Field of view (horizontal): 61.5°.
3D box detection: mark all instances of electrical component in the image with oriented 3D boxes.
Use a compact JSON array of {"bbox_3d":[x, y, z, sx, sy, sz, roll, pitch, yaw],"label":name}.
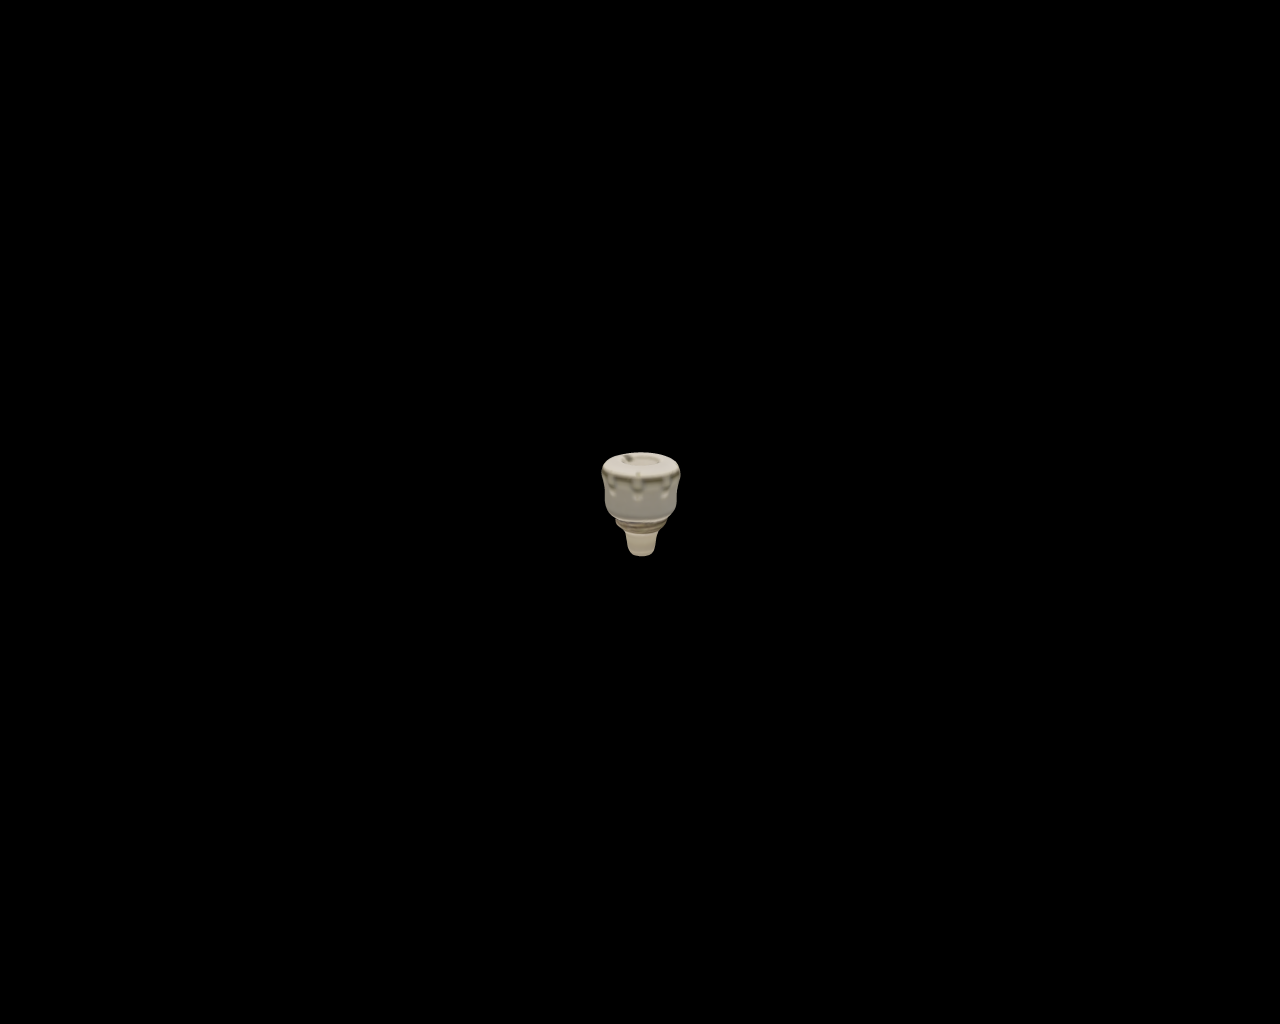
[{"bbox_3d":[0.001,-0.003,0.650,0.048,0.062,0.048,0,19,0],"label":"electrical component"}]
